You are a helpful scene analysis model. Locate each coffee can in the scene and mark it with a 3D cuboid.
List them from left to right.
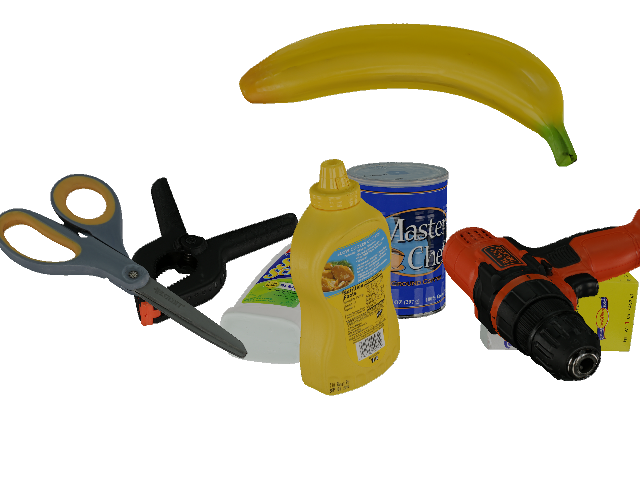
[{"bbox_3d":[0.078,-0.002,1.086,0.103,0.140,0.103,-1,14,0],"label":"coffee can"}]

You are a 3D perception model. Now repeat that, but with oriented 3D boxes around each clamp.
[{"bbox_3d":[-0.138,0.008,1.072,0.165,0.036,0.209,19,39,17],"label":"clamp"}]

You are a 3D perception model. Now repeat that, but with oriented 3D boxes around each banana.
[{"bbox_3d":[0.054,-0.095,0.612,0.198,0.069,0.037,12,-33,13],"label":"banana"}]

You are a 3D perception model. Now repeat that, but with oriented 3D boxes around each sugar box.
[{"bbox_3d":[0.284,0.084,1.277,0.176,0.093,0.048,0,18,-5],"label":"sugar box"}]

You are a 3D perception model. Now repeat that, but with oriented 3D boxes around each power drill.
[{"bbox_3d":[0.202,0.029,0.763,0.187,0.057,0.184,-10,28,-15],"label":"power drill"}]

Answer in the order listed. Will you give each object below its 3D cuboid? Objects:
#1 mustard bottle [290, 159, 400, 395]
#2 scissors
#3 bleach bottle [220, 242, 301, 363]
[{"bbox_3d":[0.019,0.026,0.880,0.096,0.191,0.058,-25,30,-36],"label":"mustard bottle"},{"bbox_3d":[-0.125,0.010,0.731,0.202,0.096,0.016,19,-38,10],"label":"scissors"},{"bbox_3d":[-0.030,0.048,1.279,0.103,0.068,0.250,5,32,16],"label":"bleach bottle"}]
